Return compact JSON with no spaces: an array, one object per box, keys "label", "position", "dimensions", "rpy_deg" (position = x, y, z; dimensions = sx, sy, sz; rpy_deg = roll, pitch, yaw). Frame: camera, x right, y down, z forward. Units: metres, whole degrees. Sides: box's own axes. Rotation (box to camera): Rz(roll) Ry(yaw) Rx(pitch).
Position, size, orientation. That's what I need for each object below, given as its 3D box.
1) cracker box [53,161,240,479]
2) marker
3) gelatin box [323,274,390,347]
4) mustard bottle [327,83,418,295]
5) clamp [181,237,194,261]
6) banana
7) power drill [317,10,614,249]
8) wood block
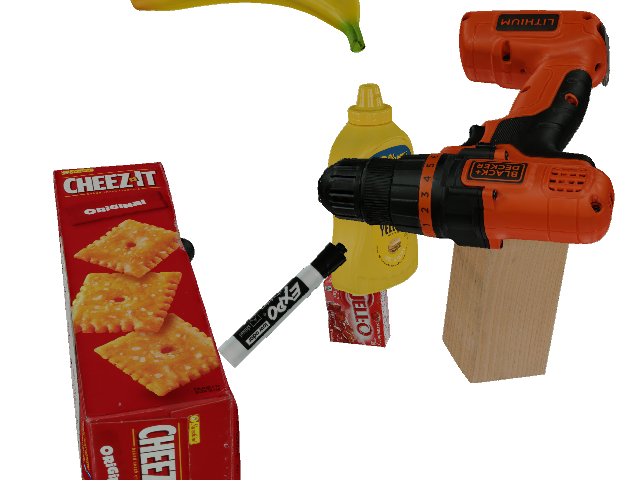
[{"label":"cracker box","position":[-0.094,0.079,0.567],"dimensions":[0.072,0.164,0.214],"rpy_deg":[-7,34,-13]},{"label":"marker","position":[-0.026,0.045,0.787],"dimensions":[0.121,0.020,0.020],"rpy_deg":[-43,10,-11]},{"label":"gelatin box","position":[0.045,0.086,1.320],"dimensions":[0.073,0.089,0.030],"rpy_deg":[4,29,19]},{"label":"mustard bottle","position":[0.049,-0.051,1.002],"dimensions":[0.096,0.192,0.058],"rpy_deg":[-20,25,-39]},{"label":"clamp","position":[-0.151,0.038,0.989],"dimensions":[0.120,0.039,0.172],"rpy_deg":[-16,30,-25]},{"label":"banana","position":[-0.050,-0.194,0.831],"dimensions":[0.198,0.069,0.037],"rpy_deg":[13,-39,17]},{"label":"power drill","position":[0.106,-0.074,0.697],"dimensions":[0.185,0.187,0.057],"rpy_deg":[7,-40,21]},{"label":"wood block","position":[0.193,0.037,1.119],"dimensions":[0.090,0.206,0.090],"rpy_deg":[-5,29,-14]}]
